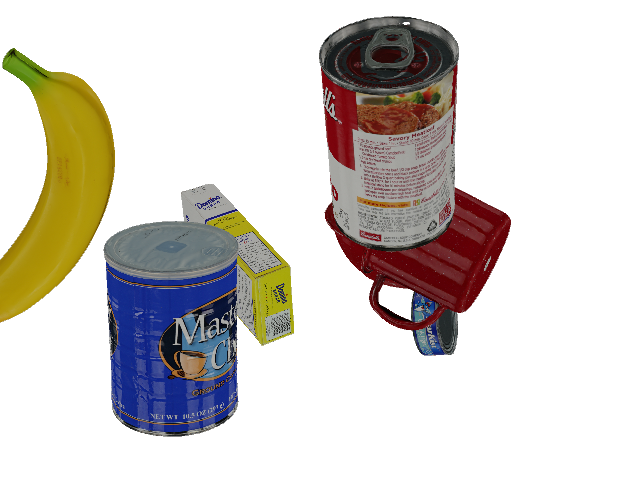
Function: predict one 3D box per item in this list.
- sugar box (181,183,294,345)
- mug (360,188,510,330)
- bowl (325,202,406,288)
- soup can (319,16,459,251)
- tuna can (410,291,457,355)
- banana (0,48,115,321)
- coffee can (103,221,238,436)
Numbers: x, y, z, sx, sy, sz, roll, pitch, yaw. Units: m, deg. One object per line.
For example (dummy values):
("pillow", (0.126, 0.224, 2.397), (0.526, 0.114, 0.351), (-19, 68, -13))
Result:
("sugar box", (-0.088, 0.022, 1.121), (0.048, 0.093, 0.176), (-19, 41, -21))
("mug", (0.081, 0.011, 0.785), (0.081, 0.117, 0.093), (28, -7, 16))
("bowl", (0.084, 0.002, 1.018), (0.162, 0.055, 0.162), (2, 23, -1))
("soup can", (0.037, -0.054, 0.547), (0.068, 0.102, 0.068), (-3, 41, 3))
("tuna can", (0.135, 0.094, 1.265), (0.034, 0.086, 0.086), (-6, -2, 22))
("banana", (-0.159, -0.022, 0.617), (0.069, 0.198, 0.037), (12, 35, -13))
("coffee can", (-0.116, 0.068, 0.843), (0.103, 0.140, 0.103), (1, 22, -1))
